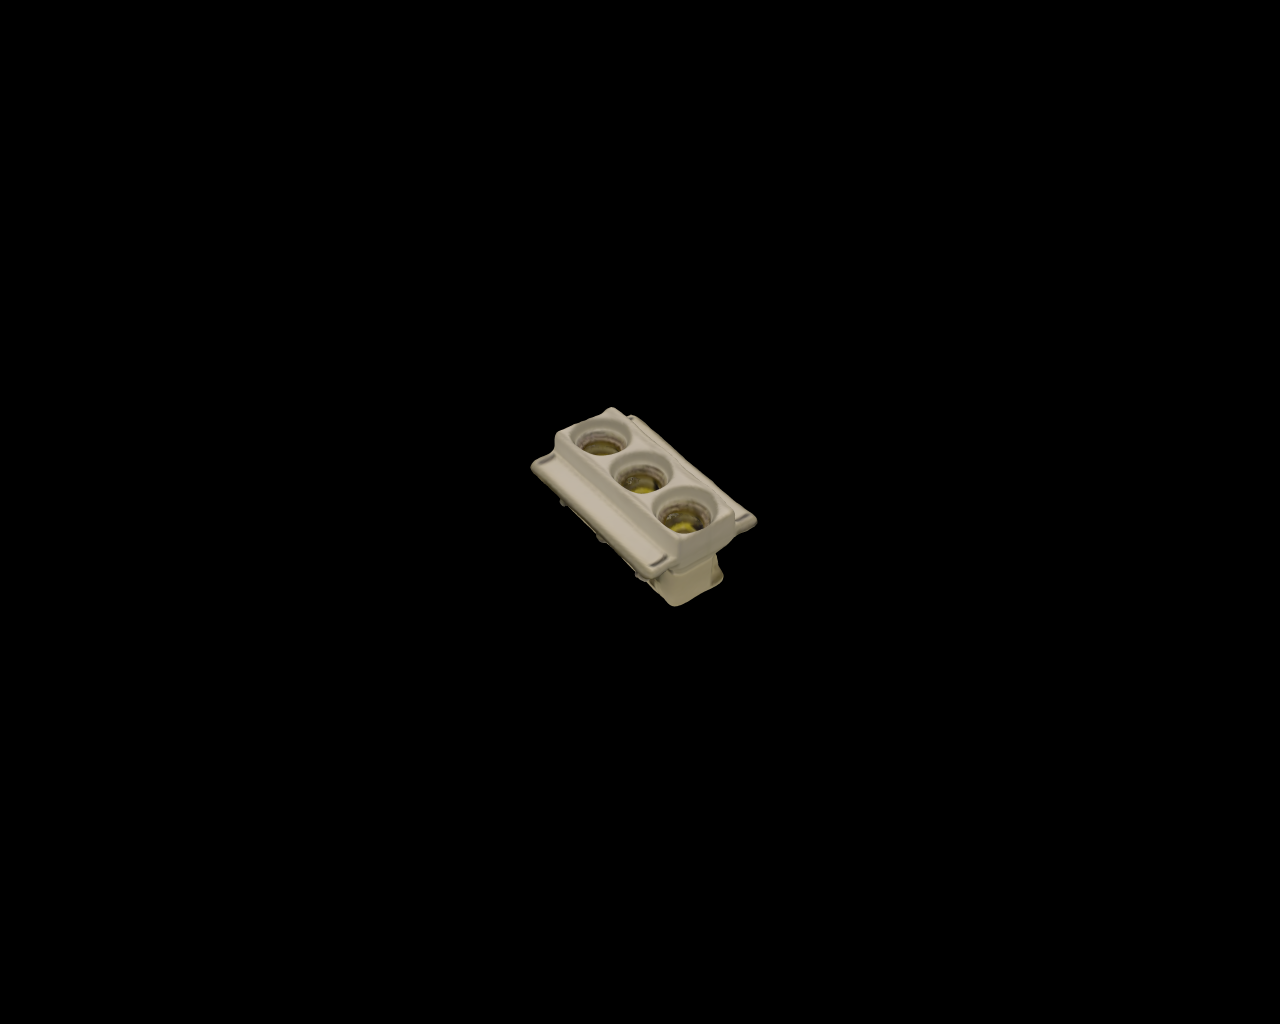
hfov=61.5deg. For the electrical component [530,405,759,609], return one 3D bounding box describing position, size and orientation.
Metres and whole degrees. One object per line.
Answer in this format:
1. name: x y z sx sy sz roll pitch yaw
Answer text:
1. electrical component: 0.001 -0.003 0.650 0.079 0.063 0.121 -27 49 -26
